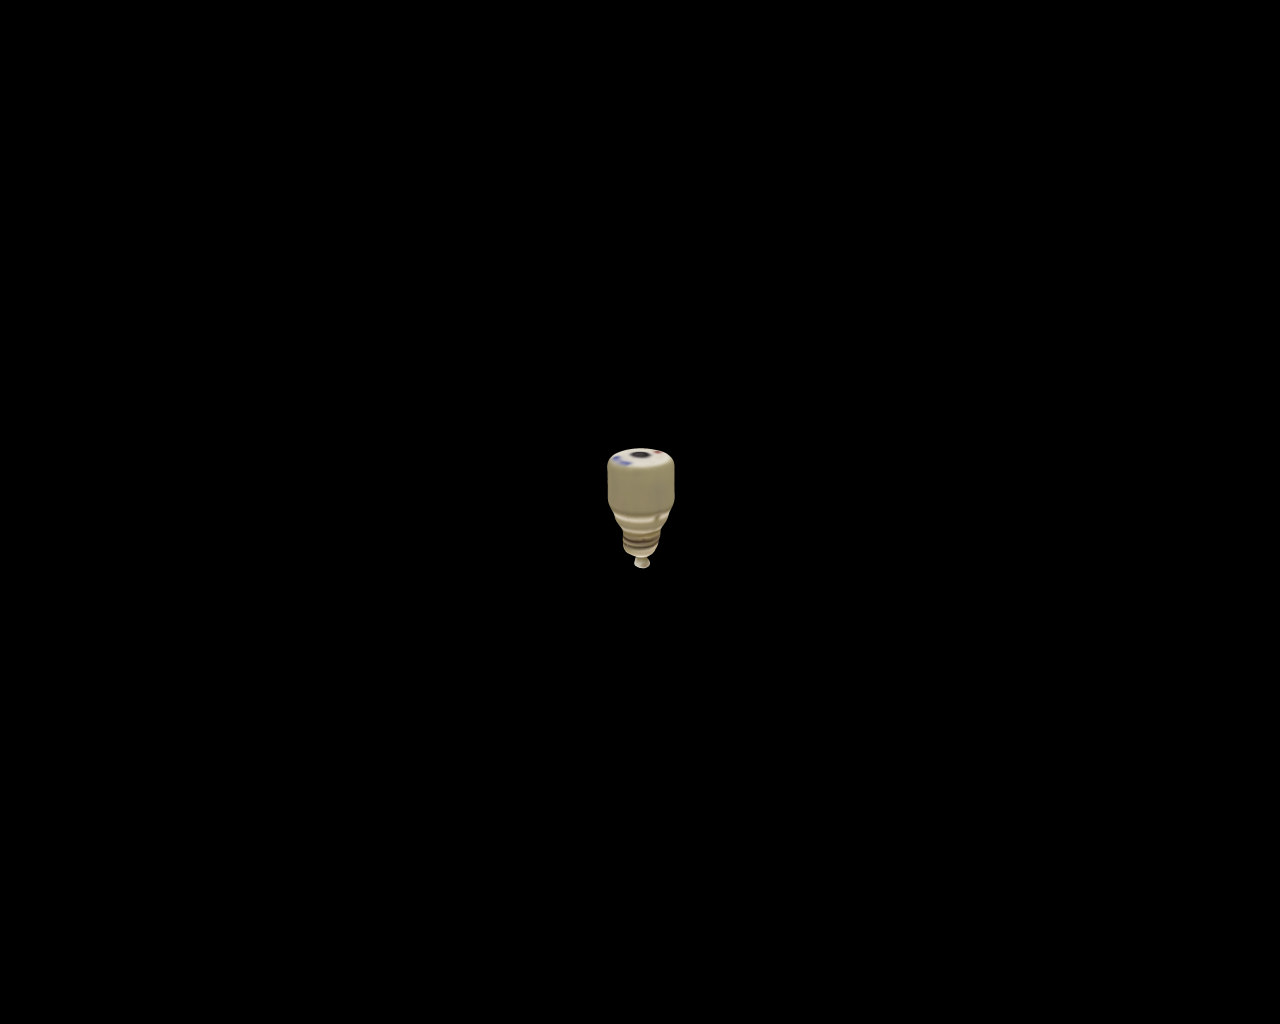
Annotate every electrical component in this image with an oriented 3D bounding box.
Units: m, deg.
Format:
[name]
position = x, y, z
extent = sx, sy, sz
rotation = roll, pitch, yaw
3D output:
[electrical component]
position = 0.001, -0.003, 0.650
extent = 0.040, 0.078, 0.040
rotation = 0, 21, 0
